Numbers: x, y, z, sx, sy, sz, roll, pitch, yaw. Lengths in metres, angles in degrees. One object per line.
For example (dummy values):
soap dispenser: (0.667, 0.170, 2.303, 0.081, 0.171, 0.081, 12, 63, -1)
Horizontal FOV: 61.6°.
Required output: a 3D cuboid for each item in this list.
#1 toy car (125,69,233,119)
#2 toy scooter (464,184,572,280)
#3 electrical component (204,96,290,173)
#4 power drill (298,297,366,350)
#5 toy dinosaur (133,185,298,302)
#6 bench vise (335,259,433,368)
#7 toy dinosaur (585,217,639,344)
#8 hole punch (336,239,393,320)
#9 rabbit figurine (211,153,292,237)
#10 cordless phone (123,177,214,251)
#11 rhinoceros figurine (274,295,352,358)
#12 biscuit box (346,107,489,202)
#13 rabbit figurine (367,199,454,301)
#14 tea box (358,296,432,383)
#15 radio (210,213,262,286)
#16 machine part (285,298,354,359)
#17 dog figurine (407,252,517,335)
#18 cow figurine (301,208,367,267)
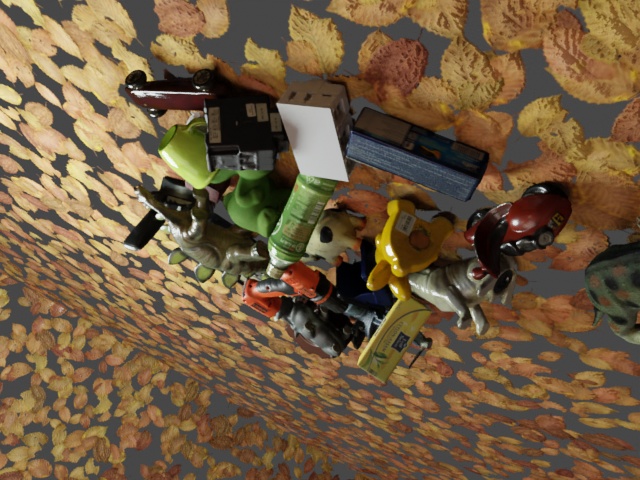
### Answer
toy car: (-0.240, -0.250, 0.916, 0.202, 0.053, 0.089, 8, 156, 23)
toy scooter: (0.286, -0.004, 0.810, 0.075, 0.135, 0.184, 40, 146, -19)
electrical component: (-0.117, -0.170, 0.861, 0.134, 0.115, 0.058, -3, 155, -6)
power drill: (0.016, 0.197, 1.382, 0.208, 0.086, 0.231, 11, 138, 17)
toy dinosaur: (-0.193, 0.021, 1.148, 0.471, 0.105, 0.198, 33, 134, -28)
bench vise: (0.137, 0.173, 1.193, 0.241, 0.129, 0.223, 25, 163, 39)
toy dinosaur: (0.473, 0.053, 0.784, 0.192, 0.131, 0.404, 41, 154, 1)
hole punch: (0.102, 0.074, 1.087, 0.116, 0.142, 0.092, 23, 126, -21)
rabbit figurine: (-0.124, -0.118, 1.005, 0.159, 0.121, 0.170, 23, 132, 18)
cordless phone: (-0.337, -0.041, 1.184, 0.147, 0.184, 0.088, 16, 144, 18)
rhinoceros figurine: (-0.019, 0.191, 1.220, 0.190, 0.073, 0.112, 36, 154, -4)
biscuit box: (0.144, -0.127, 0.803, 0.203, 0.059, 0.062, 23, 148, 7)
rabbit figurine: (0.150, 0.026, 0.973, 0.122, 0.162, 0.173, 17, 169, -8)
tea box: (0.148, 0.190, 1.072, 0.068, 0.169, 0.098, 34, 180, 8)
radio: (-0.208, 0.035, 1.309, 0.229, 0.073, 0.131, 35, 150, -17)
machine part: (-0.006, 0.214, 1.321, 0.180, 0.056, 0.179, 17, 131, 21)
dog figurine: (0.251, 0.062, 1.002, 0.121, 0.172, 0.191, 36, -176, -47)
cow figurine: (-0.002, -0.003, 1.084, 0.127, 0.085, 0.195, 27, 152, -11)
